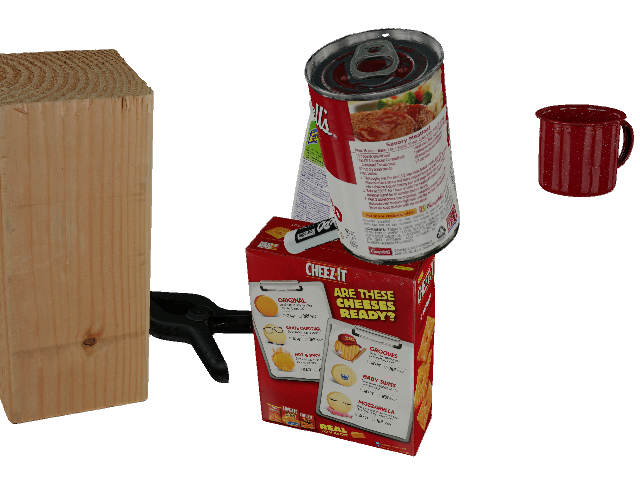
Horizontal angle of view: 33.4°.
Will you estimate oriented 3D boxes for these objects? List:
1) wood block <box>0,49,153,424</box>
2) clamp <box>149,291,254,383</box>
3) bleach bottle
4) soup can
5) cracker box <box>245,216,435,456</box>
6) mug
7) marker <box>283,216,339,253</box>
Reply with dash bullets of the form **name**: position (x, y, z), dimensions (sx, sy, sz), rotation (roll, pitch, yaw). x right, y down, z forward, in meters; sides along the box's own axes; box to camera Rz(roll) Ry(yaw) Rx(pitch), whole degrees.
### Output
- **wood block**: position (-0.158, -0.003, 0.652), dimensions (0.090, 0.206, 0.090), rotation (-7, 29, -24)
- **clamp**: position (-0.143, 0.103, 1.255), dimensions (0.210, 0.036, 0.164), rotation (14, 25, 23)
- **bleach bottle**: position (0.021, -0.074, 1.143), dimensions (0.067, 0.251, 0.103), rotation (-8, 24, -40)
- **soup can**: position (0.034, -0.047, 0.543), dimensions (0.068, 0.102, 0.068), rotation (-8, 36, 6)
- **cracker box**: position (0.023, 0.092, 1.018), dimensions (0.164, 0.214, 0.072), rotation (10, 35, 19)
- **mug**: position (0.285, -0.097, 1.138), dimensions (0.117, 0.081, 0.093), rotation (-11, 22, -26)
- **marker**: position (0.015, -0.011, 0.830), dimensions (0.020, 0.020, 0.121), rotation (0, -12, -41)
